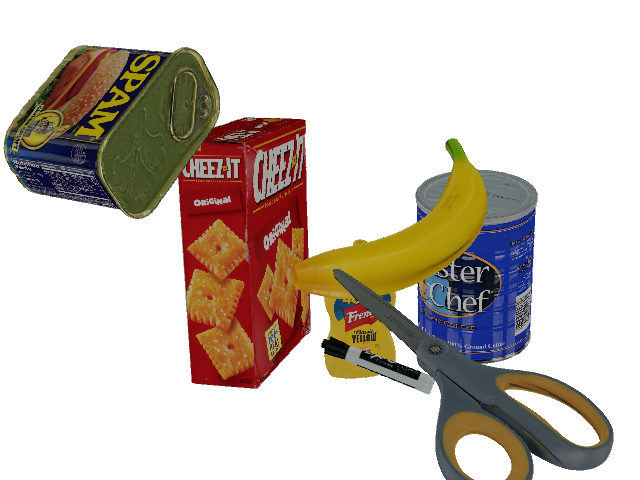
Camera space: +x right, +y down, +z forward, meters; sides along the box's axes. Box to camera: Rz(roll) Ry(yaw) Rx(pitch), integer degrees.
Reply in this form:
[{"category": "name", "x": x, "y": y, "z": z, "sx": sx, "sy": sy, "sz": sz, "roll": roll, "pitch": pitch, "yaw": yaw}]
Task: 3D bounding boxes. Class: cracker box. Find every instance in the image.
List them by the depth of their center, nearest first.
[{"category": "cracker box", "x": -0.062, "y": 0.005, "z": 0.962, "sx": 0.072, "sy": 0.214, "sz": 0.164, "roll": 3, "pitch": 14, "yaw": 16}]

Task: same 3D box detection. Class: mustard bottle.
[{"category": "mustard bottle", "x": 0.054, "y": 0.090, "z": 1.444, "sx": 0.096, "sy": 0.192, "sz": 0.058, "roll": -4, "pitch": 22, "yaw": -9}]

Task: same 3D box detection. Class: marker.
[{"category": "marker", "x": 0.058, "y": 0.126, "z": 1.089, "sx": 0.121, "sy": 0.020, "sz": 0.020, "roll": 21, "pitch": 4, "yaw": 11}]

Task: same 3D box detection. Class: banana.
[{"category": "banana", "x": 0.063, "y": -0.003, "z": 0.749, "sx": 0.070, "sy": 0.037, "sz": 0.197, "roll": 34, "pitch": 48, "yaw": 22}]

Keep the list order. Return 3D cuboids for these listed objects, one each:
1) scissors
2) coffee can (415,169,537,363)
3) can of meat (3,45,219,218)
[{"category": "scissors", "x": 0.056, "y": 0.076, "z": 0.572, "sx": 0.202, "sy": 0.016, "sz": 0.096, "roll": 25, "pitch": 46, "yaw": 33}, {"category": "coffee can", "x": 0.135, "y": 0.022, "z": 0.935, "sx": 0.103, "sy": 0.140, "sz": 0.103, "roll": -3, "pitch": 26, "yaw": 1}, {"category": "can of meat", "x": -0.121, "y": -0.067, "z": 0.617, "sx": 0.084, "sy": 0.102, "sz": 0.057, "roll": 10, "pitch": -35, "yaw": 32}]
